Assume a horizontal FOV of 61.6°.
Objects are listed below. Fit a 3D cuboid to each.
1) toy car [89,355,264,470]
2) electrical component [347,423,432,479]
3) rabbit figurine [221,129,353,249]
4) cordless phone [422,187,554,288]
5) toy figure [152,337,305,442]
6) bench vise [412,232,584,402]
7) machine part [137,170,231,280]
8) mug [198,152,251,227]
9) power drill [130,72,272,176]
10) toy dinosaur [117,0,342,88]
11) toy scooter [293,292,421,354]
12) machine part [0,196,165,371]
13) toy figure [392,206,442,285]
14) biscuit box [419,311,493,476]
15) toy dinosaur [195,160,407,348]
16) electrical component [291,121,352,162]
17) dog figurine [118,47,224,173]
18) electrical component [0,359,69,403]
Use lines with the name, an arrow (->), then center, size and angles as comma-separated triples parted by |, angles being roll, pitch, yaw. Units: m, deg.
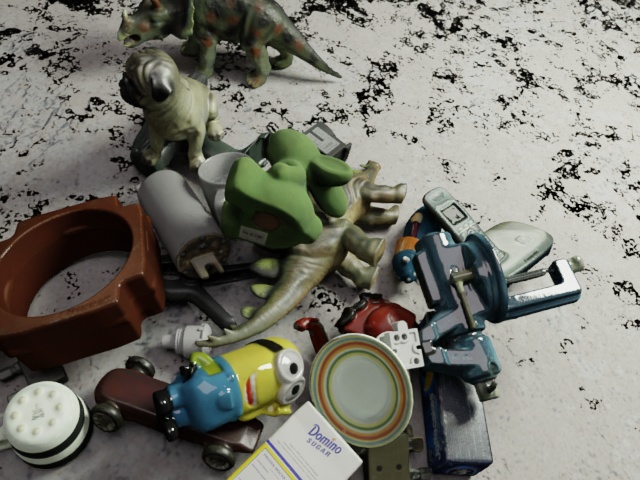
toy car -> -0.169, 0.206, 0.638 | 0.202, 0.053, 0.089 | 19, 34, 1
electrical component -> 0.081, 0.258, 0.656 | 0.102, 0.045, 0.078 | -6, 85, -11
rabbit figurine -> -0.037, -0.083, 0.706 | 0.159, 0.121, 0.170 | 12, 54, 4
cordless phone -> 0.249, -0.017, 0.829 | 0.146, 0.088, 0.184 | -31, 77, -27
toy figure -> -0.100, 0.162, 0.615 | 0.180, 0.082, 0.089 | -13, 39, -29
bench vise -> 0.228, 0.079, 0.677 | 0.241, 0.128, 0.224 | -14, 57, -5
machine part -> -0.194, -0.026, 0.757 | 0.079, 0.079, 0.243 | -21, 45, -23
mug -> -0.128, -0.057, 0.787 | 0.081, 0.107, 0.110 | -6, 42, 3
power drill -> -0.184, -0.179, 0.888 | 0.207, 0.086, 0.232 | 28, 57, 5
toy dinosaur -> -0.148, -0.389, 0.973 | 0.405, 0.192, 0.131 | 0, 58, -9
toy scooter -> 0.043, 0.130, 0.706 | 0.184, 0.075, 0.135 | -40, 88, -25
machine part -> -0.303, 0.049, 0.671 | 0.201, 0.087, 0.201 | -16, 46, -7
toy figure -> 0.149, 0.009, 0.830 | 0.064, 0.058, 0.154 | 41, 52, -9
biscuit box -> 0.169, 0.196, 0.702 | 0.063, 0.059, 0.203 | 6, 54, -7
toy dinosaur -> -0.002, -0.002, 0.781 | 0.199, 0.105, 0.471 | 18, 42, 12
electrical component -> -0.013, -0.167, 0.931 | 0.119, 0.047, 0.075 | 42, 58, 17
dog figurine -> -0.203, -0.212, 0.756 | 0.121, 0.190, 0.172 | 0, 56, -5
electrical component -> -0.340, 0.158, 0.659 | 0.094, 0.021, 0.063 | -27, 64, -27
